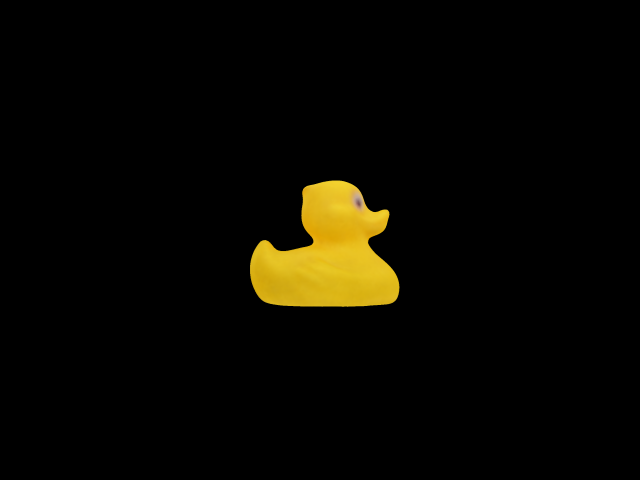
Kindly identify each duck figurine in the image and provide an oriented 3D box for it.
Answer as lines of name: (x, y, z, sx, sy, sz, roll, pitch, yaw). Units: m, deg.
duck figurine: (0.004, 0.001, 0.400, 0.104, 0.086, 0.077, 0, 0, -9)
